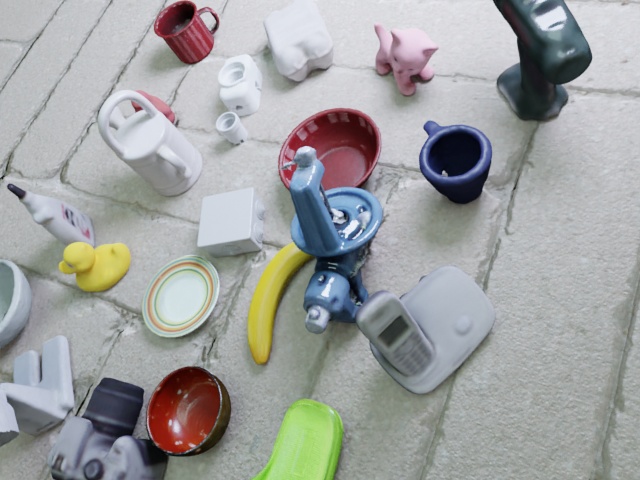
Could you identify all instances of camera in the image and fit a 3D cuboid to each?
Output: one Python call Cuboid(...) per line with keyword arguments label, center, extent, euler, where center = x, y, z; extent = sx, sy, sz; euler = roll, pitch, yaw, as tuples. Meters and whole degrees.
Cuboid(label="camera", center=(-0.278, 0.257, 0.757), extent=(0.142, 0.101, 0.137), euler=(5, 66, 24))

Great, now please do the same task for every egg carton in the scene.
Cuboid(label="egg carton", center=(-0.038, -0.350, 0.995), extent=(0.107, 0.070, 0.150), euler=(-25, 57, 8))

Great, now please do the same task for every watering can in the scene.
Cuboid(label="watering can", center=(-0.287, -0.162, 0.923), extent=(0.172, 0.195, 0.101), euler=(8, 67, 26))

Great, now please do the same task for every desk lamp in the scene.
Cuboid(label="desk lamp", center=(-0.452, 0.212, 0.784), extent=(0.118, 0.214, 0.203), euler=(-27, 57, 7))

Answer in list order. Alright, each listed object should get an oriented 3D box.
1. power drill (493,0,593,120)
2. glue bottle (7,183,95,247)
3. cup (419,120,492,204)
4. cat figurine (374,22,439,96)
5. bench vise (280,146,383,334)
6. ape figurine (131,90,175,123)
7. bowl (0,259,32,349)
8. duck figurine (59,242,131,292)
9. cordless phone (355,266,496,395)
Cuboid(label="power drill", center=(0.268, -0.264, 0.742), extent=(0.075, 0.209, 0.229), euler=(-26, 57, 8))
Cuboid(label="glue bottle", center=(-0.440, -0.043, 0.936), extent=(0.037, 0.174, 0.078), euler=(-31, 57, 5))
Cuboid(label="cup", center=(0.177, -0.099, 0.761), extent=(0.091, 0.095, 0.117), euler=(-33, 57, 4))
Cuboid(label="cat figurine", center=(0.125, -0.288, 0.867), extent=(0.067, 0.118, 0.127), euler=(-40, 56, -1))
Cuboid(label="bench vise", center=(0.018, 0.000, 0.699), extent=(0.121, 0.220, 0.207), euler=(-15, 60, 15))
Cuboid(label="ape figurine", center=(-0.307, -0.231, 1.028), extent=(0.077, 0.092, 0.076), euler=(-7, 62, 19))
Cuboid(label="bowl", center=(-0.539, 0.120, 0.950), extent=(0.167, 0.075, 0.167), euler=(-9, 61, 18))
Cuboid(label="duck figurine", center=(-0.366, 0.032, 0.919), extent=(0.104, 0.086, 0.077), euler=(-28, 57, 7))
Cuboid(label="cordless phone", center=(0.114, 0.084, 0.637), extent=(0.147, 0.185, 0.094), euler=(-46, 57, -5))
